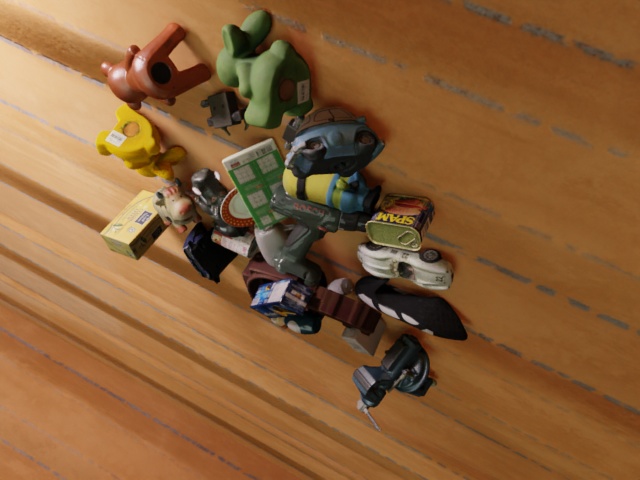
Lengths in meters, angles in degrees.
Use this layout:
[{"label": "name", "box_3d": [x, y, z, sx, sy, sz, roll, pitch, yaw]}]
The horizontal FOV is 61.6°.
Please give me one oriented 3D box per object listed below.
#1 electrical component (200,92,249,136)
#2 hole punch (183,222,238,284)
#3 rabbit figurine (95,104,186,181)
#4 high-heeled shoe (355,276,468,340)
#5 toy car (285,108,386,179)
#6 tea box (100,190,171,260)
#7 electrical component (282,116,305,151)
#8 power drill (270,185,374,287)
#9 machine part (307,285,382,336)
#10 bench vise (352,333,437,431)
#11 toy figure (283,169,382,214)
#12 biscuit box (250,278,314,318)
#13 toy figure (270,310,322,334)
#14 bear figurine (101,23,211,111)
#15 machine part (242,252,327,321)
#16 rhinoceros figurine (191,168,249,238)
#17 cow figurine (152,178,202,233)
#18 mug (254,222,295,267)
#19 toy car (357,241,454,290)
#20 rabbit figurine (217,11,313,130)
[{"label": "electrical component", "box_3d": [-0.174, -0.237, 1.011, 0.102, 0.045, 0.078, -8, 99, 41]}, {"label": "hole punch", "box_3d": [-0.286, 0.025, 1.357, 0.092, 0.116, 0.142, 10, 139, 42]}, {"label": "rabbit figurine", "box_3d": [-0.381, -0.196, 1.187, 0.162, 0.122, 0.173, 19, 158, 4]}, {"label": "high-heeled shoe", "box_3d": [0.189, 0.158, 1.170, 0.249, 0.086, 0.145, 38, 151, -2]}, {"label": "toy car", "box_3d": [0.017, -0.164, 0.887, 0.109, 0.162, 0.103, 130, 129, -62]}, {"label": "tea box", "box_3d": [-0.452, -0.040, 1.353, 0.098, 0.169, 0.068, 16, 142, 22]}, {"label": "electrical component", "box_3d": [-0.034, -0.186, 0.976, 0.063, 0.021, 0.094, 34, 145, -2]}, {"label": "power drill", "box_3d": [-0.002, -0.003, 1.083, 0.232, 0.086, 0.207, 23, 131, 2]}, {"label": "machine part", "box_3d": [0.048, 0.153, 1.173, 0.179, 0.056, 0.179, 23, 171, 4]}, {"label": "bench vise", "box_3d": [0.198, 0.340, 1.301, 0.240, 0.223, 0.129, 29, 178, -40]}, {"label": "toy figure", "box_3d": [0.018, -0.099, 0.982, 0.180, 0.089, 0.082, 25, 136, 16]}, {"label": "biscuit box", "box_3d": [-0.089, 0.131, 1.184, 0.063, 0.059, 0.203, 31, 159, -17]}, {"label": "toy figure", "box_3d": [-0.069, 0.184, 1.275, 0.155, 0.058, 0.064, 8, 99, 34]}, {"label": "bear figurine", "box_3d": [-0.312, -0.308, 0.995, 0.196, 0.132, 0.120, 15, 144, 54]}, {"label": "machine part", "box_3d": [-0.083, 0.124, 1.334, 0.202, 0.087, 0.200, 14, 140, 24]}, {"label": "rhinoceros figurine", "box_3d": [-0.224, -0.078, 1.176, 0.112, 0.073, 0.190, 44, 165, 47]}, {"label": "cow figurine", "box_3d": [-0.338, -0.084, 1.254, 0.195, 0.085, 0.127, 23, 148, 57]}, {"label": "mug", "box_3d": [-0.091, -0.003, 1.184, 0.110, 0.081, 0.107, -18, 141, 13]}, {"label": "toy car", "box_3d": [0.166, 0.049, 1.071, 0.202, 0.056, 0.073, 12, 140, 27]}, {"label": "rabbit figurine", "box_3d": [-0.111, -0.272, 0.859, 0.170, 0.121, 0.158, 29, 144, 33]}]
